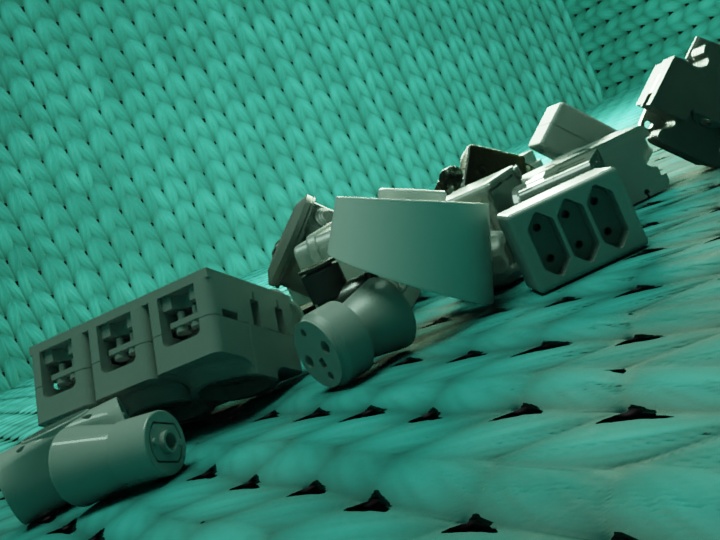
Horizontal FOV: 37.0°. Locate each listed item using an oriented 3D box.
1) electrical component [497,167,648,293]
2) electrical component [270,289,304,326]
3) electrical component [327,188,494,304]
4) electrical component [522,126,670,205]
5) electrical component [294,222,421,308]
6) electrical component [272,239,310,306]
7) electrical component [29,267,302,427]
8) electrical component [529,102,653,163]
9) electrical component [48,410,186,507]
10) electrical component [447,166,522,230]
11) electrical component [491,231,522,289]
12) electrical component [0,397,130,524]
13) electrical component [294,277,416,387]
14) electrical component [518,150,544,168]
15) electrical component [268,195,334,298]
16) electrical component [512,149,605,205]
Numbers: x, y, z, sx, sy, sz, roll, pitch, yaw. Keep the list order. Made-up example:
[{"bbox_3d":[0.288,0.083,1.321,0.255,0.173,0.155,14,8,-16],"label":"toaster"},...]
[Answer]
[{"bbox_3d":[0.117,-0.024,0.617,0.066,0.047,0.076,-25,4,0],"label":"electrical component"},{"bbox_3d":[-0.087,0.053,0.860,0.079,0.043,0.077,-36,11,-14],"label":"electrical component"},{"bbox_3d":[0.031,-0.015,0.629,0.099,0.064,0.099,3,4,0],"label":"electrical component"},{"bbox_3d":[0.168,-0.064,0.784,0.089,0.050,0.056,-25,5,-6],"label":"electrical component"},{"bbox_3d":[0.000,0.000,0.785,0.057,0.078,0.113,-21,5,11],"label":"electrical component"},{"bbox_3d":[-0.025,-0.014,1.088,0.113,0.078,0.057,-25,7,5],"label":"electrical component"},{"bbox_3d":[-0.124,0.062,0.688,0.150,0.061,0.089,-23,-24,25],"label":"electrical component"},{"bbox_3d":[0.175,-0.080,0.857,0.075,0.083,0.047,-63,4,2],"label":"electrical component"},{"bbox_3d":[-0.126,0.097,0.569,0.065,0.044,0.044,-18,7,25],"label":"electrical component"},{"bbox_3d":[0.082,-0.026,0.739,0.061,0.061,0.096,-23,5,26],"label":"electrical component"},{"bbox_3d":[0.073,-0.001,0.681,0.061,0.035,0.035,-25,3,42],"label":"electrical component"},{"bbox_3d":[-0.170,0.110,0.639,0.077,0.044,0.079,-26,3,-10],"label":"electrical component"},{"bbox_3d":[-0.003,0.035,0.599,0.055,0.045,0.045,-29,5,-33],"label":"electrical component"},{"bbox_3d":[0.115,-0.059,0.989,0.113,0.057,0.078,-22,5,34],"label":"electrical component"},{"bbox_3d":[-0.040,-0.017,0.879,0.080,0.051,0.080,-157,90,-84],"label":"electrical component"},{"bbox_3d":[0.136,-0.041,0.699,0.056,0.050,0.089,-24,5,19],"label":"electrical component"}]
